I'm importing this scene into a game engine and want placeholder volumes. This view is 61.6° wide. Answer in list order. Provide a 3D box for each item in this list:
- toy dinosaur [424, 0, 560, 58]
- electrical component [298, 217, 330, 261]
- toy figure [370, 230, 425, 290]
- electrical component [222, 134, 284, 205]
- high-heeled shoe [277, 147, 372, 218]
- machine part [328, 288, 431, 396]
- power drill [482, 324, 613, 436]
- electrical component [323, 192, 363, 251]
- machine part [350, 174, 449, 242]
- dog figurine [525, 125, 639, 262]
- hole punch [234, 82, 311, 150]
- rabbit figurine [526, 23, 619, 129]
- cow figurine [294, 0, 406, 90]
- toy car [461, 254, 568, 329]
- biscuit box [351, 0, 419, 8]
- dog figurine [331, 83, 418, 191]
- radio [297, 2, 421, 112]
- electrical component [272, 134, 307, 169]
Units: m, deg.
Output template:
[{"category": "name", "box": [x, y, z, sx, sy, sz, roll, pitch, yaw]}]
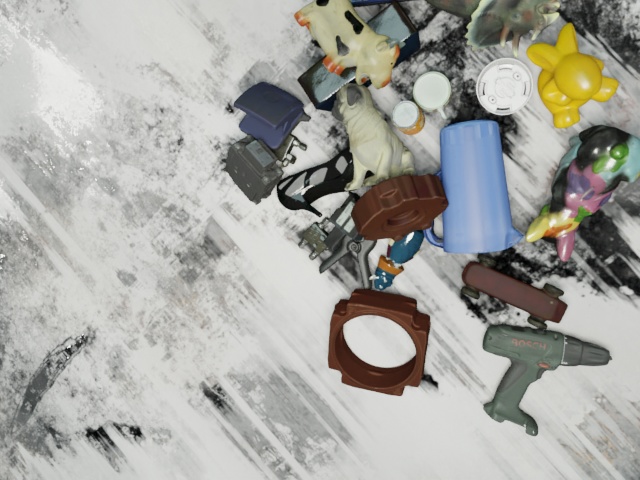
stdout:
[{"category": "toy dinosaur", "box": [0.247, -0.480, 0.973, 0.405, 0.131, 0.192, 34, 106, 15]}, {"category": "electrical component", "box": [-0.002, -0.004, 1.163, 0.063, 0.021, 0.094, 46, 106, 5]}, {"category": "toy figure", "box": [0.158, 0.037, 1.106, 0.064, 0.058, 0.154, 37, 111, 13]}, {"category": "electrical component", "box": [-0.140, -0.150, 1.125, 0.115, 0.058, 0.134, 46, 149, 4]}, {"category": "high-heeled shoe", "box": [0.018, -0.153, 1.124, 0.248, 0.086, 0.145, -49, 54, 1]}, {"category": "machine part", "box": [0.120, 0.212, 1.112, 0.202, 0.087, 0.200, 9, 112, 13]}, {"category": "power drill", "box": [0.424, 0.274, 1.057, 0.232, 0.086, 0.207, 17, 107, 14]}, {"category": "electrical component", "box": [0.059, -0.031, 1.095, 0.075, 0.047, 0.119, 37, 102, 21]}, {"category": "machine part", "box": [0.147, -0.056, 0.988, 0.179, 0.179, 0.056, -25, 66, 18]}, {"category": "dog figurine", "box": [0.457, -0.075, 0.946, 0.108, 0.191, 0.219, 28, 90, 3]}, {"category": "hole punch", "box": [-0.103, -0.266, 1.099, 0.142, 0.092, 0.116, 30, 75, 14]}, {"category": "rabbit figurine", "box": [0.435, -0.283, 0.917, 0.122, 0.173, 0.162, -26, 95, 22]}, {"category": "cow figurine", "box": [0.059, -0.344, 0.924, 0.127, 0.085, 0.195, -35, 87, 24]}, {"category": "toy car", "box": [0.378, 0.101, 1.055, 0.202, 0.053, 0.089, 24, 94, 15]}, {"category": "biscuit box", "box": [0.116, -0.466, 0.986, 0.203, 0.063, 0.059, 17, 116, 41]}, {"category": "dog figurine", "box": [0.109, -0.198, 1.009, 0.121, 0.172, 0.190, -6, 96, 33]}, {"category": "radio", "box": [0.079, -0.340, 1.029, 0.230, 0.131, 0.073, -32, 88, 18]}, {"category": "electrical component", "box": [-0.088, -0.196, 1.145, 0.102, 0.045, 0.078, 37, 108, 8]}]
